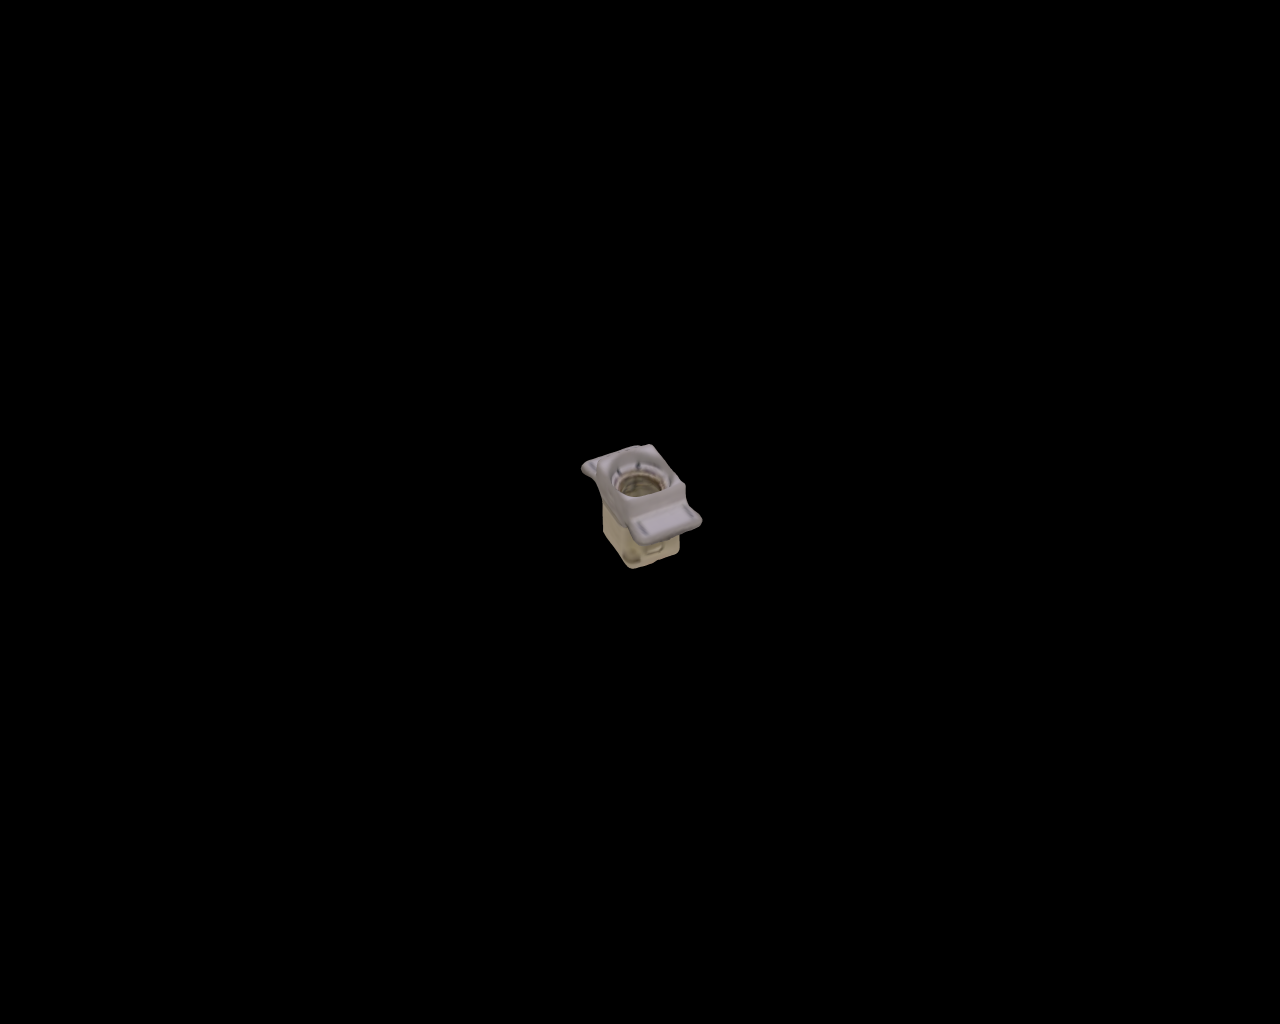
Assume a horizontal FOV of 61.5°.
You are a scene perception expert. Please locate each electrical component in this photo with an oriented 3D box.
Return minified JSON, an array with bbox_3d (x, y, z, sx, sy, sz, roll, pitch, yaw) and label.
[{"bbox_3d":[0.001,-0.003,0.650,0.042,0.063,0.081,-19,46,-19],"label":"electrical component"}]
